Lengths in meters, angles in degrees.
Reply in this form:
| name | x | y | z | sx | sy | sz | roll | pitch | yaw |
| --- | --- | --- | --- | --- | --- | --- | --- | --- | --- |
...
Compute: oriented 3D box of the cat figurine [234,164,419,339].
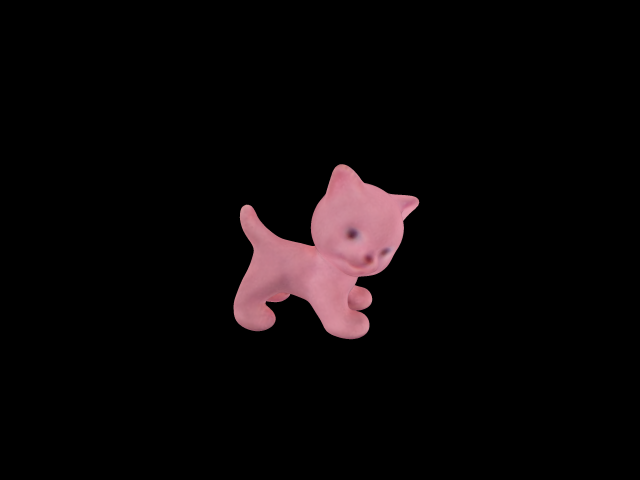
| name | x | y | z | sx | sy | sz | roll | pitch | yaw |
| --- | --- | --- | --- | --- | --- | --- | --- | --- | --- |
| cat figurine | 0.004 | 0.001 | 0.400 | 0.127 | 0.118 | 0.067 | 3 | 22 | 7 |
